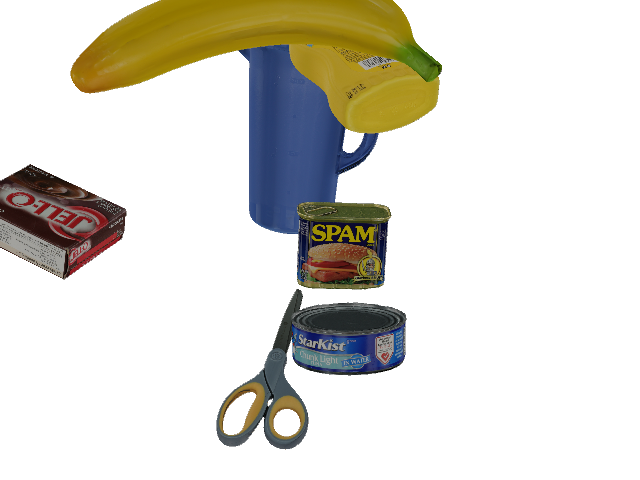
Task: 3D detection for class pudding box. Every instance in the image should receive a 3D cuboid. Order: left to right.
[{"bbox_3d":[-0.246,-0.018,0.958,0.113,0.039,0.089,22,31,16],"label":"pudding box"}]

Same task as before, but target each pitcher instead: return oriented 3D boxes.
[{"bbox_3d":[-0.019,-0.134,1.319,0.144,0.243,0.149,-10,28,-29],"label":"pitcher"}]

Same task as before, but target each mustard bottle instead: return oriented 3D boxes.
[{"bbox_3d":[0.024,-0.175,0.997,0.096,0.058,0.192,-19,46,-18],"label":"mustard bottle"}]

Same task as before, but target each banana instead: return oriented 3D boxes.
[{"bbox_3d":[-0.035,-0.114,0.577,0.197,0.037,0.069,-5,46,-9],"label":"banana"}]

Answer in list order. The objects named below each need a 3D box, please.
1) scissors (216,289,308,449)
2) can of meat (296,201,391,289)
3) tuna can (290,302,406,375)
[{"bbox_3d":[-0.030,0.131,1.062,0.096,0.016,0.201,21,50,20],"label":"scissors"},{"bbox_3d":[0.024,0.006,1.170,0.102,0.084,0.057,2,18,-3],"label":"can of meat"},{"bbox_3d":[0.021,0.072,0.792,0.086,0.034,0.086,-1,10,0],"label":"tuna can"}]
